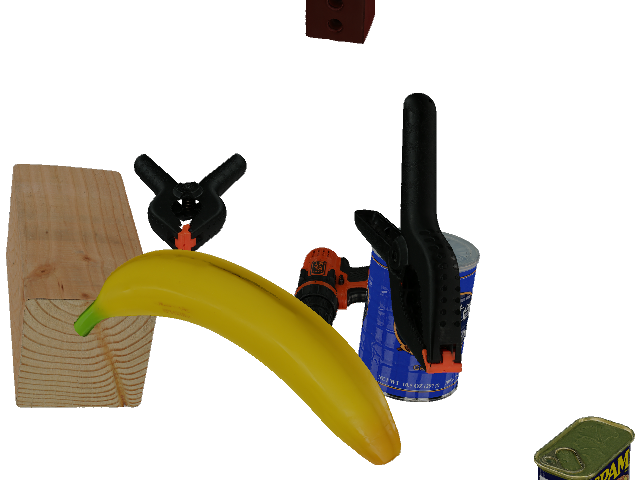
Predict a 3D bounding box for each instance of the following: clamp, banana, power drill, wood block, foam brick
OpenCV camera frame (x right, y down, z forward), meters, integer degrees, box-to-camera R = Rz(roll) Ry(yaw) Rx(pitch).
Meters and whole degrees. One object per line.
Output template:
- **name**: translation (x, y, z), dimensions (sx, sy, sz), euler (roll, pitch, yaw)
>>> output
- **clamp**: translation (-0.127, -0.045, 1.107), dimensions (0.120, 0.039, 0.171), euler (-10, 39, -7)
- **banana**: translation (-0.040, 0.049, 0.560), dimensions (0.198, 0.070, 0.037), euler (21, 26, 21)
- **power drill**: translation (0.063, 0.064, 1.242), dimensions (0.187, 0.057, 0.184), euler (1, 28, 4)
- **wood block**: translation (-0.188, 0.028, 0.815), dimensions (0.090, 0.091, 0.206), euler (3, 28, -20)
- **foam brick**: translation (0.018, -0.213, 0.900), dimensions (0.053, 0.078, 0.051), euler (9, 46, 10)
- **clamp**: translation (0.075, 0.002, 0.824), dimensions (0.036, 0.210, 0.165), euler (0, -42, -16)

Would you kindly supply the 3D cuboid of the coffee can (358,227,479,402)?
- **coffee can**: translation (0.092, 0.070, 1.033), dimensions (0.103, 0.140, 0.103), euler (6, 20, -2)

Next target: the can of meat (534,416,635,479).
- **can of meat**: translation (0.235, 0.218, 0.950), dimensions (0.058, 0.084, 0.101), euler (14, 26, 41)
